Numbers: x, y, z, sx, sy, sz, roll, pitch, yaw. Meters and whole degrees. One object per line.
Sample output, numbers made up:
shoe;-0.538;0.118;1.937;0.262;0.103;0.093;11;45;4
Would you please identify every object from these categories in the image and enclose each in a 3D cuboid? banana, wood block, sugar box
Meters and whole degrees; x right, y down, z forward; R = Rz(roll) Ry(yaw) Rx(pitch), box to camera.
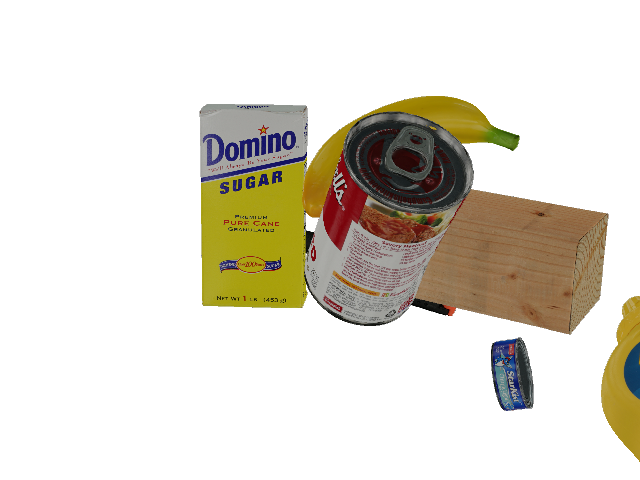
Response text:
banana;0.053;-0.068;0.757;0.197;0.037;0.070;-22;42;-32
wood block;0.152;0.009;1.001;0.206;0.090;0.090;12;24;29
sugar box;-0.058;-0.030;0.940;0.093;0.176;0.048;1;15;3

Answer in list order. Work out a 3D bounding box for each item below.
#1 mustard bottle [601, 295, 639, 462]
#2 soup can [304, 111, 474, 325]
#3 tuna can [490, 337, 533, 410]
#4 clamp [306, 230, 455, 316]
mustard bottle;0.209;0.095;0.585;0.096;0.058;0.191;-8;35;-4
soup can;0.034;-0.009;0.571;0.068;0.068;0.102;0;-39;-16
tuna can;0.231;0.161;1.284;0.034;0.086;0.086;-10;-3;19
clamp;0.070;0.021;1.249;0.164;0.036;0.210;-22;51;-39
